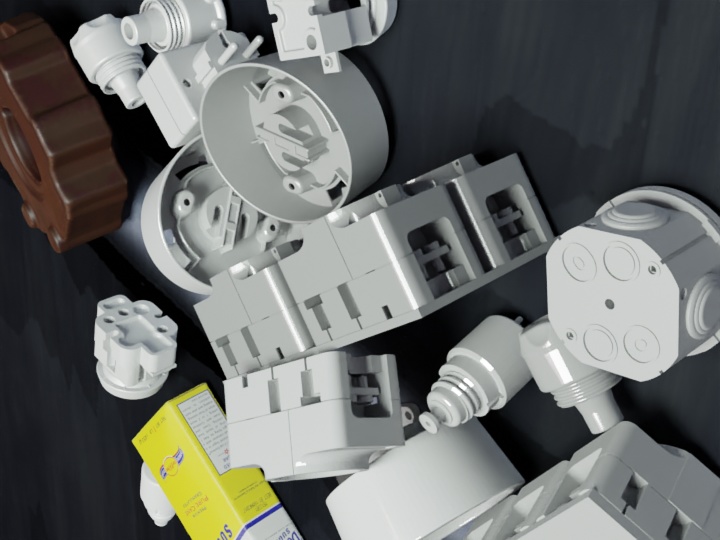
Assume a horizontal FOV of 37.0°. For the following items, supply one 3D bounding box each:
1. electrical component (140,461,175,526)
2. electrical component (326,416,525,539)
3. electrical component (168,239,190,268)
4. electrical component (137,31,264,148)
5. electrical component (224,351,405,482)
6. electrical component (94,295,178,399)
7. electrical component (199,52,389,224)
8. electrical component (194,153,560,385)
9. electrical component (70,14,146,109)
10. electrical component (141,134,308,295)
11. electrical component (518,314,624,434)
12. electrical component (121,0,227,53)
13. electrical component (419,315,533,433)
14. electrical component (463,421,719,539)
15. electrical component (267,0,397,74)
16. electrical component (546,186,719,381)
[{"bbox_3d":[-0.170,0.192,0.930,0.040,0.040,0.078,38,135,30],"label":"electrical component"},{"bbox_3d":[0.032,0.122,0.611,0.060,0.108,0.108,59,142,17],"label":"electrical component"},{"bbox_3d":[-0.107,-0.016,0.728,0.048,0.062,0.048,26,127,39],"label":"electrical component"},{"bbox_3d":[-0.084,-0.117,0.645,0.077,0.066,0.047,-35,83,51],"label":"electrical component"},{"bbox_3d":[-0.025,0.079,0.563,0.089,0.050,0.055,-19,71,43],"label":"electrical component"},{"bbox_3d":[-0.181,0.066,0.863,0.078,0.058,0.057,37,131,31],"label":"electrical component"},{"bbox_3d":[-0.035,-0.077,0.608,0.099,0.064,0.099,32,138,33],"label":"electrical component"},{"bbox_3d":[0.000,0.000,0.579,0.186,0.105,0.060,-24,90,52],"label":"electrical component"},{"bbox_3d":[-0.170,-0.142,0.749,0.062,0.043,0.043,59,141,6],"label":"electrical component"},{"bbox_3d":[-0.084,-0.034,0.668,0.064,0.099,0.099,-18,96,58],"label":"electrical component"},{"bbox_3d":[0.108,0.050,0.531,0.043,0.043,0.062,-30,87,52],"label":"electrical component"},{"bbox_3d":[-0.117,-0.154,0.667,0.048,0.062,0.048,25,127,39],"label":"electrical component"},{"bbox_3d":[0.061,0.057,0.567,0.040,0.078,0.040,35,147,27],"label":"electrical component"},{"bbox_3d":[0.118,0.149,0.547,0.089,0.061,0.150,41,139,1],"label":"electrical component"},{"bbox_3d":[-0.014,-0.138,0.561,0.048,0.055,0.066,5,113,48],"label":"electrical component"},{"bbox_3d":[0.126,0.007,0.481,0.080,0.051,0.080,26,127,39],"label":"electrical component"}]
